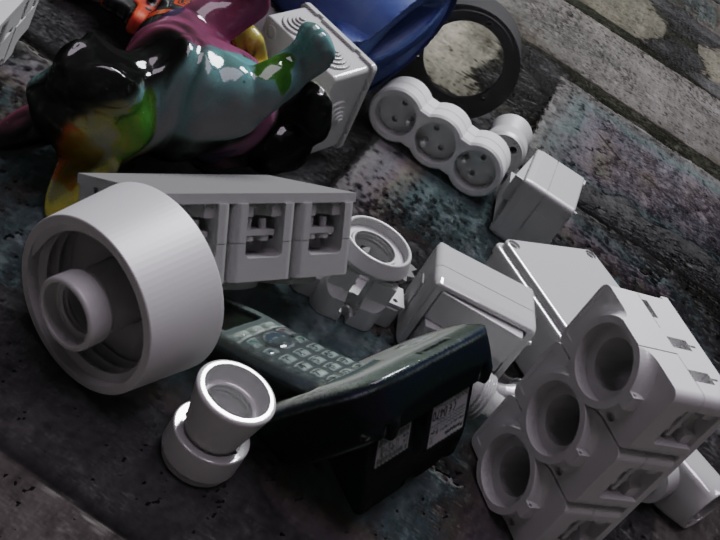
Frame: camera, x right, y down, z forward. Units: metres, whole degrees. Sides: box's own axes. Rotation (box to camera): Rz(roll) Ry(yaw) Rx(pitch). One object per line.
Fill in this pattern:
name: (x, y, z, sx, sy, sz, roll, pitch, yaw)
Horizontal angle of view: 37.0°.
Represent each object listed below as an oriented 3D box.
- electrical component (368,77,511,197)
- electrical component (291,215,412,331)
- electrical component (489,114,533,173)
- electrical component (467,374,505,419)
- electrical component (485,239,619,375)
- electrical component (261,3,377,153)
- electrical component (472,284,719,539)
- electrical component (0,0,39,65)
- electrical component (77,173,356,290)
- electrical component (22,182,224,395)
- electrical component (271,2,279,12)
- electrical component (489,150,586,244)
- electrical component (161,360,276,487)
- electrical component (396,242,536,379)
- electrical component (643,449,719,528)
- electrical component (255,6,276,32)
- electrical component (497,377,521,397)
electrical component: (0.078, -0.129, 0.996, 0.138, 0.052, 0.073, 35, 31, 1)
electrical component: (0.000, 0.000, 0.744, 0.078, 0.057, 0.058, 23, 33, -16)
electrical component: (0.143, -0.123, 1.054, 0.045, 0.045, 0.055, 33, 32, -1)
electrical component: (0.072, 0.078, 0.716, 0.062, 0.048, 0.048, 35, 31, -10)
electrical component: (0.158, 0.035, 0.840, 0.109, 0.056, 0.108, 6, 41, -37)
electrical component: (-0.045, -0.152, 0.870, 0.048, 0.099, 0.099, -25, 64, -42)
electrical component: (0.139, 0.093, 0.652, 0.062, 0.150, 0.089, 13, 37, -32)
electrical component: (-0.290, -0.169, 0.710, 0.105, 0.060, 0.186, 26, 32, -12)
electrical component: (-0.088, -0.023, 0.668, 0.089, 0.061, 0.150, 15, 14, 43)
electrical component: (-0.132, 0.013, 0.564, 0.108, 0.108, 0.060, 43, 39, 16)
electrical component: (-0.084, -0.257, 1.033, 0.077, 0.043, 0.079, 33, 31, 0)
electrical component: (0.158, -0.064, 0.970, 0.061, 0.061, 0.096, 33, 31, 0)
electrical component: (-0.076, 0.081, 0.566, 0.045, 0.055, 0.045, 23, 33, -16)
electrical component: (0.080, 0.037, 0.761, 0.096, 0.061, 0.061, 27, 32, -11)
electrical component: (0.209, 0.141, 0.753, 0.079, 0.043, 0.077, -5, 48, -45)
electrical component: (-0.088, -0.207, 0.952, 0.077, 0.043, 0.079, 49, -4, -18)
electrical component: (0.116, 0.090, 0.748, 0.061, 0.035, 0.035, 19, 34, -18)
